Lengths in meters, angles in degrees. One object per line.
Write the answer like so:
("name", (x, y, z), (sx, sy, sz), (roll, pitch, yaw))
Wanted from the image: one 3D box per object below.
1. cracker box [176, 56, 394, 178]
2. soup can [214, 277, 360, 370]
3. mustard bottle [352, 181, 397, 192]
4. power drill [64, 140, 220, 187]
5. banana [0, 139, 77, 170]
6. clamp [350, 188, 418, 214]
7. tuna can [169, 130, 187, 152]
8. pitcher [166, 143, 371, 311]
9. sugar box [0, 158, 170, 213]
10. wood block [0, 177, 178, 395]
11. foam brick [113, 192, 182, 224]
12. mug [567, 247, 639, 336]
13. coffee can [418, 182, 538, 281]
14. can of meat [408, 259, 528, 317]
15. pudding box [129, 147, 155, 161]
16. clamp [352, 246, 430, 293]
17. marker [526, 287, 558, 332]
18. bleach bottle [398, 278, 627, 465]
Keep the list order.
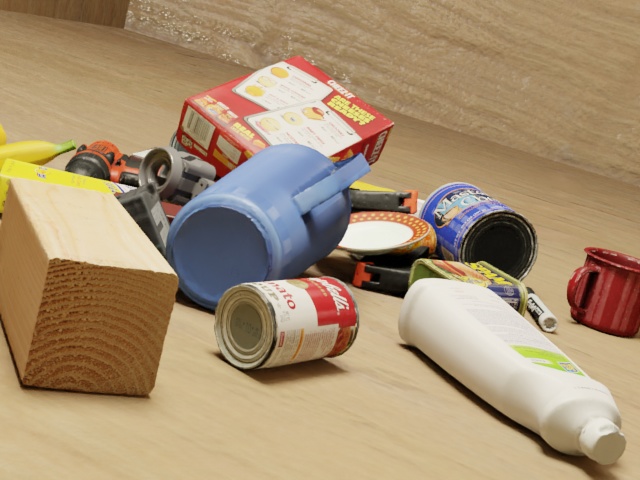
("cracker box", (-0.041, -0.128, 1.280), (0.164, 0.072, 0.213), (39, 41, 20))
("soup can", (-0.026, 0.065, 0.850), (0.069, 0.068, 0.102), (24, 17, 38))
("mustard bottle", (0.027, -0.066, 1.499), (0.192, 0.058, 0.096), (22, 7, 33))
("power drill", (-0.202, -0.066, 1.249), (0.187, 0.057, 0.184), (14, 16, -5))
("banana", (-0.352, -0.088, 1.175), (0.070, 0.037, 0.197), (-27, 2, 26))
("clamp", (0.036, -0.046, 1.330), (0.210, 0.036, 0.164), (1, -2, 32))
("tuna can", (-0.163, -0.124, 1.474), (0.086, 0.086, 0.033), (15, 11, 4))
("pitcher", (-0.049, -0.018, 1.027), (0.145, 0.149, 0.242), (17, 16, 9))
("sugar box", (-0.244, -0.039, 1.108), (0.176, 0.048, 0.093), (10, 13, -15))
("wood block", (-0.180, 0.028, 0.785), (0.090, 0.091, 0.206), (9, 13, -25))
("foam brick", (-0.172, -0.010, 1.050), (0.078, 0.053, 0.051), (13, 13, -10))
("mug", (0.332, 0.060, 1.237), (0.117, 0.081, 0.093), (6, 15, -35))
("coffee can", (0.193, -0.006, 1.321), (0.102, 0.103, 0.140), (10, 13, -18))
("can of meat", (0.150, 0.057, 1.109), (0.083, 0.057, 0.102), (5, 15, -27))
("pudding box", (-0.196, -0.091, 1.406), (0.090, 0.039, 0.113), (15, 10, 7))
("clamp", (0.112, 0.038, 1.185), (0.120, 0.039, 0.171), (13, 15, 40))
("marker", (0.247, 0.077, 1.212), (0.020, 0.020, 0.121), (13, 13, -5))
("bleach bottle", (0.161, 0.109, 0.884), (0.102, 0.068, 0.251), (8, 17, -23))
